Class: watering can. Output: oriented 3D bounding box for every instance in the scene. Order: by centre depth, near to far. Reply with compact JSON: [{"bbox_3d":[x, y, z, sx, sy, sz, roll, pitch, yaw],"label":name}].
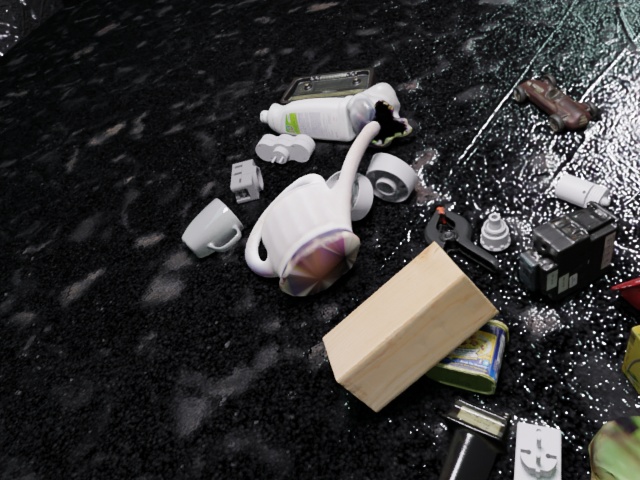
[{"bbox_3d":[0.003,-0.045,0.897,0.345,0.102,0.229,-41,45,13],"label":"watering can"}]

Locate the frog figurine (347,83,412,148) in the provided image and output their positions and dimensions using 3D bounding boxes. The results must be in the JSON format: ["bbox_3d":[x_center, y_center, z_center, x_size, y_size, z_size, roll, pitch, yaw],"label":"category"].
[{"bbox_3d":[0.120,-0.281,1.133,0.137,0.120,0.163,14,32,-24],"label":"frog figurine"}]

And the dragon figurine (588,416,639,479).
[{"bbox_3d":[0.389,0.256,0.503,0.413,0.119,0.246,-26,34,-20],"label":"dragon figurine"}]
